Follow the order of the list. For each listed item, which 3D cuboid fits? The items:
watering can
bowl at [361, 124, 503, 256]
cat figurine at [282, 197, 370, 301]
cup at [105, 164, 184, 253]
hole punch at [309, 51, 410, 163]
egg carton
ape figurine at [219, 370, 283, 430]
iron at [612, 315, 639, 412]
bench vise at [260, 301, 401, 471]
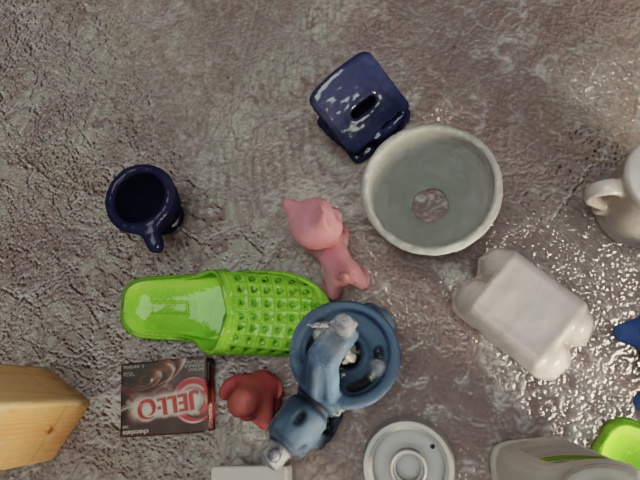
[{"bbox_3d":[0.381,-0.066,0.614,0.173,0.194,0.101,-28,73,1],"label":"watering can"},{"bbox_3d":[0.136,-0.054,0.711,0.167,0.075,0.167,-2,75,8],"label":"bowl"},{"bbox_3d":[0.006,0.002,0.693,0.067,0.118,0.127,-28,73,1],"label":"cat figurine"},{"bbox_3d":[-0.213,-0.030,0.747,0.091,0.095,0.117,-22,73,2],"label":"cup"},{"bbox_3d":[0.055,-0.173,0.747,0.109,0.091,0.101,-41,73,-3],"label":"hole punch"},{"bbox_3d":[0.234,0.082,0.662,0.150,0.069,0.107,38,84,16],"label":"egg carton"},{"bbox_3d":[-0.083,0.187,0.671,0.076,0.092,0.077,-35,73,-2],"label":"ape figurine"},{"bbox_3d":[0.454,0.108,0.584,0.258,0.141,0.118,-12,74,6],"label":"iron"},{"bbox_3d":[0.013,0.153,0.598,0.121,0.220,0.207,16,78,13],"label":"bench vise"}]
